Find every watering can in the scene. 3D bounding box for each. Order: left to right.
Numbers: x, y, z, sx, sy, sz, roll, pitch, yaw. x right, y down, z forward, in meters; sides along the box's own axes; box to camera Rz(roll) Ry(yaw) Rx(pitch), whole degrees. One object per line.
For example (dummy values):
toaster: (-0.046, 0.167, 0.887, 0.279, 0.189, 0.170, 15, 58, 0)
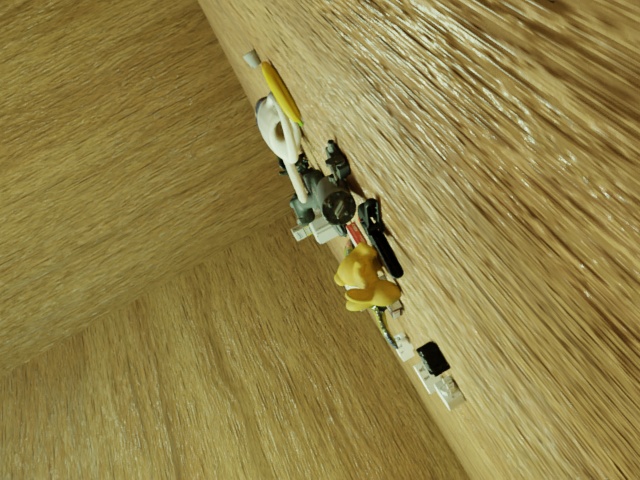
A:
watering can: (-0.111, -0.292, 1.546, 0.229, 0.104, 0.340, -123, 16, -51)

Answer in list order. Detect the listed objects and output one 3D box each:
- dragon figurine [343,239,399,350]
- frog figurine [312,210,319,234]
dragon figurine: (0.186, 0.189, 1.901, 0.409, 0.121, 0.245, 62, -165, -5)
frog figurine: (0.006, -0.107, 2.129, 0.140, 0.122, 0.156, -110, 30, -51)
